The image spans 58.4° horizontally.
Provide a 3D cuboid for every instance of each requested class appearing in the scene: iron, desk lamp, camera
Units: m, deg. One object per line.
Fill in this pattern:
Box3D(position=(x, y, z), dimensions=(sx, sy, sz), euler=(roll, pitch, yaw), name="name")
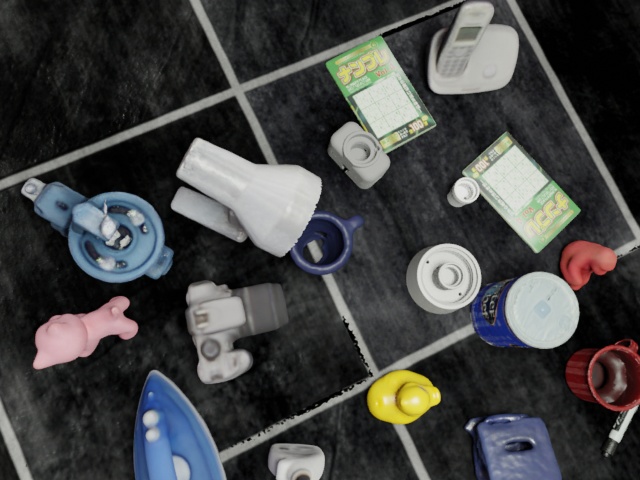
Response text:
Box3D(position=(-0.196, 0.299, 0.745), dimensions=(0.119, 0.141, 0.258), euler=(-17, 83, -9), name="iron")
Box3D(position=(-0.108, -0.059, 0.778), dimensions=(0.203, 0.213, 0.118), euler=(24, 79, -1), name="desk lamp")
Box3D(position=(-0.112, 0.119, 0.805), dimensions=(0.137, 0.100, 0.143), euler=(-12, 82, -8), name="camera")

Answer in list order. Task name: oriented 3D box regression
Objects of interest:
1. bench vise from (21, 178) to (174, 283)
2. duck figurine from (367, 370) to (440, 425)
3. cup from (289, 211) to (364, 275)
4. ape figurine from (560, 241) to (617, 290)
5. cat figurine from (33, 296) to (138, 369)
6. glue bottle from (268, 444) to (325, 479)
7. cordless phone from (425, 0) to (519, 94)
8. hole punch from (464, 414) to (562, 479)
Box3D(position=(-0.305, -0.014, 0.746), dimensions=(0.207, 0.219, 0.121), euler=(12, 79, -4), name="bench vise")
Box3D(position=(0.122, 0.228, 0.820), dimensions=(0.104, 0.086, 0.077), euler=(-7, 81, -7), name="duck figurine")
Box3D(position=(0.008, 0.003, 0.841), dimensions=(0.118, 0.095, 0.091), euler=(-31, 85, -10), name="cup")
Box3D(position=(0.419, 0.034, 0.882), dimensions=(0.078, 0.092, 0.076), euler=(-11, 82, -8), name="ape figurine")
Box3D(position=(-0.322, 0.122, 0.773), dimensions=(0.128, 0.117, 0.067), euler=(-26, 84, -10), name="cat figurine")
Box3D(position=(-0.028, 0.300, 0.747), dimensions=(0.078, 0.173, 0.037), euler=(7, 80, -5), name="glue bottle")
Box3D(position=(0.246, -0.300, 0.872), dimensions=(0.147, 0.185, 0.094), euler=(-8, 81, -7), name="cordless phone")
Box3D(position=(0.276, 0.302, 0.822), dimensions=(0.109, 0.091, 0.101), euler=(-4, 81, -7), name="hole punch")
